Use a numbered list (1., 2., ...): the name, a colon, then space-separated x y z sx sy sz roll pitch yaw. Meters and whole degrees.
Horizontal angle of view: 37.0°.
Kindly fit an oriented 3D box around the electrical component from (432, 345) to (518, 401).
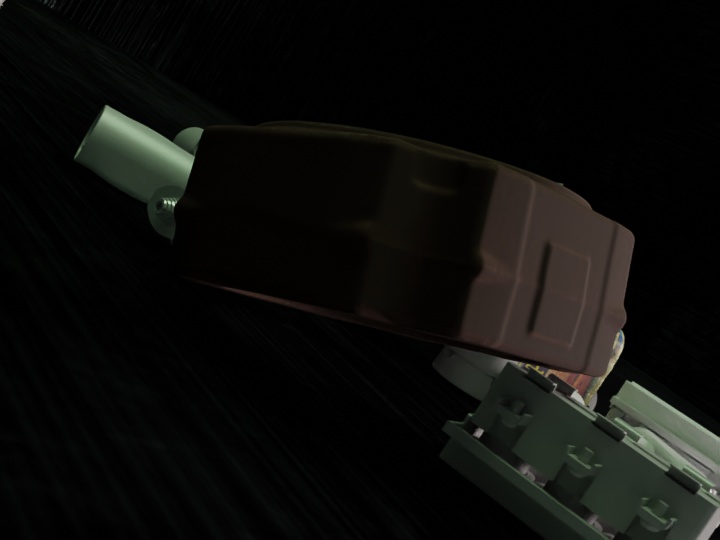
1. electrical component: 0.089 0.065 0.797 0.055 0.047 0.055 32 5 -3

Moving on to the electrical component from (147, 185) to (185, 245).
1. electrical component: -0.090 -0.025 0.633 0.043 0.043 0.081 36 7 38

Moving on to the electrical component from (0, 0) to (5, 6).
1. electrical component: -0.311 -0.206 0.861 0.040 0.078 0.040 44 -2 2

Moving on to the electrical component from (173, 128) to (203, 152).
1. electrical component: -0.129 -0.093 1.009 0.079 0.044 0.077 27 7 -41

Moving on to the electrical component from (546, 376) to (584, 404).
1. electrical component: 0.129 0.096 0.785 0.078 0.040 0.040 28 7 -33

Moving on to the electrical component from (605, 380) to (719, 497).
1. electrical component: 0.256 0.151 0.883 0.121 0.063 0.079 34 6 21

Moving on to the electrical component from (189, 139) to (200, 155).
1. electrical component: -0.107 -0.065 0.851 0.080 0.051 0.080 32 5 -3

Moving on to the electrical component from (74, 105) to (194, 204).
1. electrical component: -0.153 -0.078 0.747 0.077 0.043 0.079 30 6 -19

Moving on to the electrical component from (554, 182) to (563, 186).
1. electrical component: 0.041 -0.030 0.785 0.186 0.105 0.060 12 4 -2

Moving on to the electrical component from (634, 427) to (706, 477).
1. electrical component: 0.202 0.141 0.779 0.079 0.043 0.077 30 6 -19

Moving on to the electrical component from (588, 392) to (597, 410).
1. electrical component: 0.183 0.107 0.964 0.045 0.045 0.055 30 6 -17

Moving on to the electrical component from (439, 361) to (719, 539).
1. electrical component: 0.109 0.100 0.519 0.121 0.063 0.079 35 6 28
